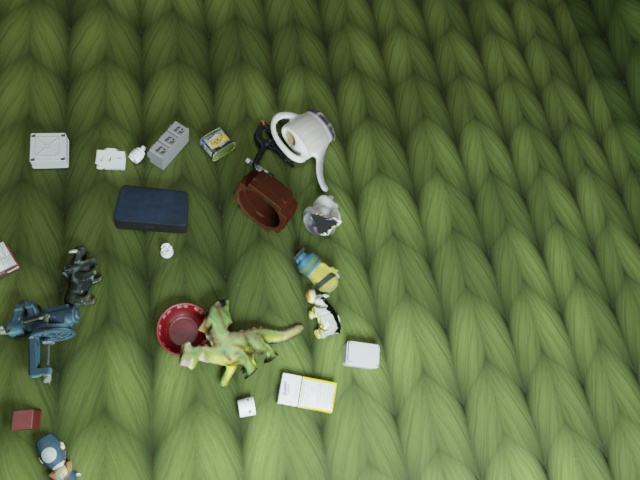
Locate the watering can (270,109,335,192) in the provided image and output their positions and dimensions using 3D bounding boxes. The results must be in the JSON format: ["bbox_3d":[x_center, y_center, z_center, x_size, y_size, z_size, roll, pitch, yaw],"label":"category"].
[{"bbox_3d":[-0.030,-0.356,1.929,0.227,0.102,0.348,-39,86,-27],"label":"watering can"}]

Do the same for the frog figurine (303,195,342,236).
[{"bbox_3d":[0.006,-0.093,1.846,0.137,0.120,0.163,-1,33,-7],"label":"frog figurine"}]

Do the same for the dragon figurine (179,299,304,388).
[{"bbox_3d":[-0.252,0.288,1.579,0.416,0.120,0.243,-32,88,-41],"label":"dragon figurine"}]
